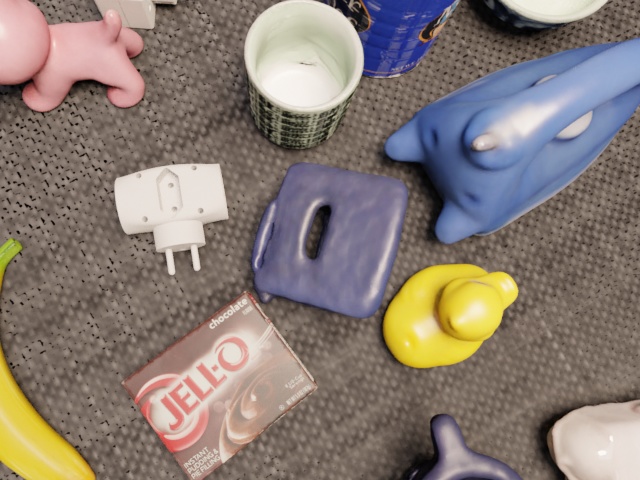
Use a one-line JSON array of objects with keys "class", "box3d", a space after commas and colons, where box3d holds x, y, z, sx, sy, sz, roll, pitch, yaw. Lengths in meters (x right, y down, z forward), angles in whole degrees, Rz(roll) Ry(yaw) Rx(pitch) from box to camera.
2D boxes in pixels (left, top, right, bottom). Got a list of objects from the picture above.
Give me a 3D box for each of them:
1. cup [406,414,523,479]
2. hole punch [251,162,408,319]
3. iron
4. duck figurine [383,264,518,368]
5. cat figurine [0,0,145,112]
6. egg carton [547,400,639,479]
[{"class": "cup", "box3d": [0.090, 0.178, 0.407, 0.092, 0.095, 0.118, -14, 84, -8]}, {"class": "hole punch", "box3d": [0.004, 0.002, 0.423, 0.101, 0.091, 0.109, 16, 81, -4]}, {"class": "iron", "box3d": [0.185, -0.104, 0.433, 0.258, 0.141, 0.118, -31, 86, -10]}, {"class": "duck figurine", "box3d": [0.100, 0.056, 0.429, 0.104, 0.086, 0.077, -30, 86, -9]}, {"class": "cat figurine", "box3d": [-0.198, -0.141, 0.406, 0.128, 0.117, 0.067, -9, 83, -7]}, {"class": "egg carton", "box3d": [0.252, 0.176, 0.438, 0.150, 0.069, 0.107, -6, 83, -7]}]
